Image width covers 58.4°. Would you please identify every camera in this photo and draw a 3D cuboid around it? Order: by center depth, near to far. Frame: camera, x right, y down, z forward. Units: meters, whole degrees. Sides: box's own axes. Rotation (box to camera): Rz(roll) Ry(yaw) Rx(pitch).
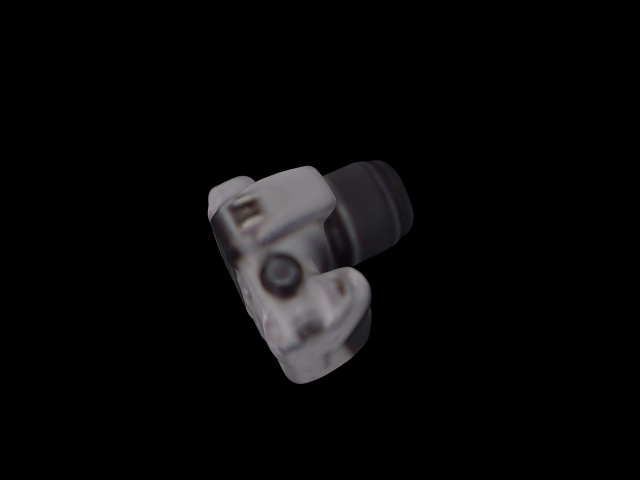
[{"bbox_3d":[0.004,0.001,0.400,0.137,0.101,0.143,-25,63,-14],"label":"camera"}]
